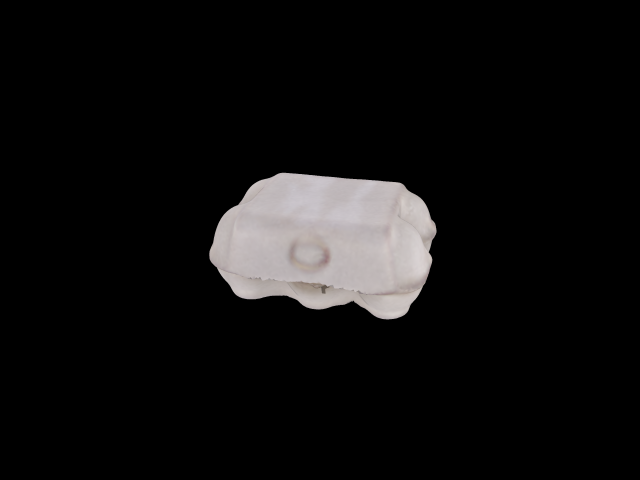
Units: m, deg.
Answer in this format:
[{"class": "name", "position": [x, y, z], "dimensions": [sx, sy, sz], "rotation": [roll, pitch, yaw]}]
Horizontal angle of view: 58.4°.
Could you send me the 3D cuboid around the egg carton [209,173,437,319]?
[{"class": "egg carton", "position": [0.004, 0.001, 0.400], "dimensions": [0.150, 0.069, 0.107], "rotation": [6, 28, 12]}]
